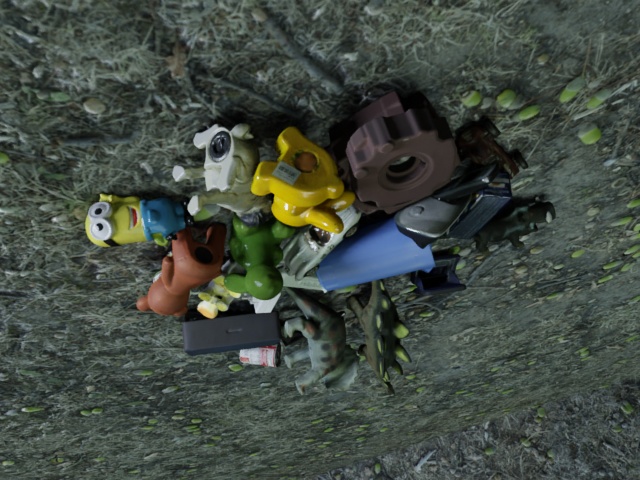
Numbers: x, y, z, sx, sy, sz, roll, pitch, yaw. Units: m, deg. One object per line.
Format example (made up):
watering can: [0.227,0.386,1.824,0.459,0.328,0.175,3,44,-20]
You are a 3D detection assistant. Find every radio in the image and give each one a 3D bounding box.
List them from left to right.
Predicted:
radio: [-0.213,0.229,1.309,0.230,0.073,0.131,-5,163,-10]

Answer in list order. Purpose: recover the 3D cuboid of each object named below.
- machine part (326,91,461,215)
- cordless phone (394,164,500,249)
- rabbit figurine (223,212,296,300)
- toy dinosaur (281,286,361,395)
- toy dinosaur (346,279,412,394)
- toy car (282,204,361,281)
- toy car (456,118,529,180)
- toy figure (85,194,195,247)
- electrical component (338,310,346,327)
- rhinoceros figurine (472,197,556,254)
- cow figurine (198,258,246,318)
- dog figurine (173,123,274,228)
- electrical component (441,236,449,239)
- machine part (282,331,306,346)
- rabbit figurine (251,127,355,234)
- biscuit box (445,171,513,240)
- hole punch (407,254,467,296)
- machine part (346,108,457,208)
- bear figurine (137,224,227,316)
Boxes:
machine part: [0.125,-0.140,0.926,0.201,0.087,0.201,-28,142,20]
cordless phone: [0.233,-0.065,0.959,0.146,0.088,0.184,-45,-172,-27]
rabbit figurine: [-0.125,0.044,1.021,0.121,0.170,0.159,13,136,-33]
toy dinosaur: [0.004,0.248,1.359,0.192,0.131,0.404,-18,126,-21]
toy dinosaur: [0.152,0.207,1.328,0.105,0.199,0.470,-19,114,-13]
toy car: [-0.002,-0.003,1.052,0.201,0.073,0.056,-46,159,18]
toy car: [0.322,-0.153,1.010,0.089,0.053,0.202,-36,139,24]
toy figure: [-0.311,-0.029,0.932,0.180,0.082,0.089,-8,143,-13]
electrical component: [0.024,0.229,1.443,0.102,0.045,0.078,-13,147,-2]
rhinoceros figurine: [0.424,-0.038,1.195,0.190,0.073,0.111,-15,135,4]
cow figurine: [-0.207,0.099,1.152,0.068,0.098,0.167,37,134,-10]
dog figurine: [-0.119,-0.106,0.895,0.172,0.121,0.190,-33,155,30]
electrical component: [0.280,-0.025,1.198,0.094,0.021,0.063,-3,144,-17]
machine part: [-0.085,0.252,1.446,0.084,0.039,0.138,-21,147,19]
rabbit figurine: [-0.025,-0.078,0.871,0.162,0.122,0.173,22,151,-4]
biscuit box: [0.307,-0.066,1.071,0.063,0.059,0.202,4,157,-8]
hole punch: [0.286,0.086,1.319,0.142,0.092,0.116,-11,176,-9]
machine part: [0.127,-0.121,0.831,0.179,0.056,0.179,-11,146,-7]
bear figurine: [-0.267,0.060,1.036,0.120,0.132,0.196,15,141,-35]
